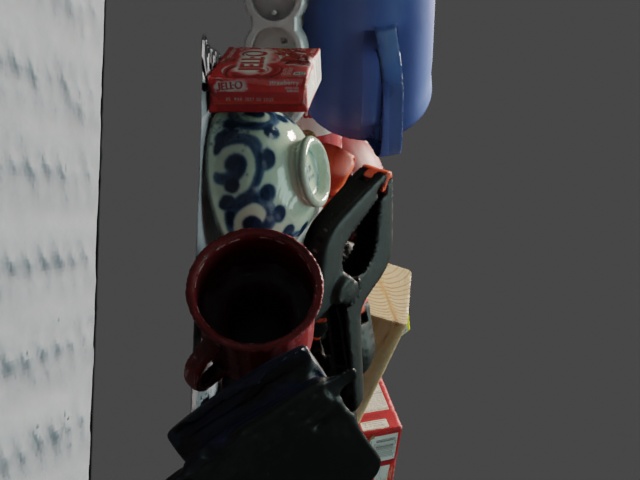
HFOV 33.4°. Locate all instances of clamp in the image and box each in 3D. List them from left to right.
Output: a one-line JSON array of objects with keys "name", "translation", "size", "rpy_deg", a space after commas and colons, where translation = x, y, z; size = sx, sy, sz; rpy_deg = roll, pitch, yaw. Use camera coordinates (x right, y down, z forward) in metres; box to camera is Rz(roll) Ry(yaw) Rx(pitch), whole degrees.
[{"name": "clamp", "translation": [0.016, 0.125, 1.052], "size": [0.039, 0.120, 0.172], "rpy_deg": [-37, 165, -43]}, {"name": "clamp", "translation": [0.016, 0.044, 0.862], "size": [0.164, 0.036, 0.210], "rpy_deg": [29, 85, -51]}]

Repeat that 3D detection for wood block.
[{"name": "wood block", "translation": [0.022, 0.121, 1.154], "size": [0.090, 0.090, 0.206], "rpy_deg": [-79, -172, -52]}]

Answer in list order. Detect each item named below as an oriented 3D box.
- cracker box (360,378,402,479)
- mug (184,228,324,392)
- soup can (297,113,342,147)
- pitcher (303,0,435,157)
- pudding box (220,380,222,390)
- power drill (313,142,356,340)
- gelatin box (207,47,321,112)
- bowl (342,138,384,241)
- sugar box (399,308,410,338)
[{"name": "cracker box", "translation": [0.032, 0.218, 1.343], "size": [0.214, 0.072, 0.164], "rpy_deg": [-113, -159, -49]}, {"name": "mug", "translation": [-0.052, 0.059, 0.746], "size": [0.117, 0.093, 0.081], "rpy_deg": [-51, 163, -24]}, {"name": "soup can", "translation": [-0.010, -0.122, 1.135], "size": [0.068, 0.068, 0.102], "rpy_deg": [-78, 168, -60]}, {"name": "pitcher", "translation": [0.047, -0.200, 0.973], "size": [0.145, 0.149, 0.243], "rpy_deg": [-52, 162, -22]}, {"name": "pudding box", "translation": [-0.062, 0.173, 0.870], "size": [0.090, 0.039, 0.113], "rpy_deg": [81, 12, -63]}, {"name": "power drill", "translation": [-0.007, 0.001, 1.002], "size": [0.185, 0.057, 0.187], "rpy_deg": [-49, -153, 49]}, {"name": "gelatin box", "translation": [-0.040, -0.121, 0.796], "size": [0.089, 0.073, 0.030], "rpy_deg": [-73, 164, -65]}, {"name": "bowl", "translation": [0.033, -0.077, 1.258], "size": [0.162, 0.055, 0.162], "rpy_deg": [56, -19, 31]}, {"name": "sugar box", "translation": [0.035, 0.041, 1.259], "size": [0.176, 0.048, 0.093], "rpy_deg": [52, -8, 18]}]
